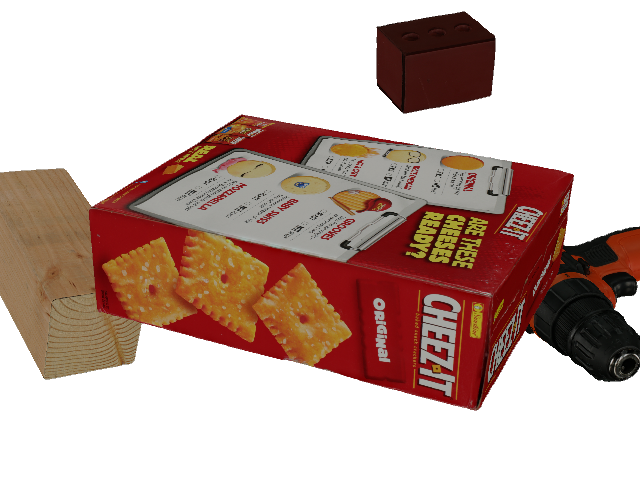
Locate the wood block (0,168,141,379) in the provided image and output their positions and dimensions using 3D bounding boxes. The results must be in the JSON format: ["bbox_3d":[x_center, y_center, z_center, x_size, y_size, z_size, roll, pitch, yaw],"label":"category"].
[{"bbox_3d":[-0.249,0.024,1.005,0.090,0.091,0.206,-7,38,-33],"label":"wood block"}]

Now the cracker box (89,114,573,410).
[{"bbox_3d":[0.010,0.002,0.578,0.214,0.072,0.164,13,28,22],"label":"cracker box"}]

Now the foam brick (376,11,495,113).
[{"bbox_3d":[0.088,-0.137,0.817,0.078,0.051,0.053,-13,37,-16],"label":"foam brick"}]

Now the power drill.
[{"bbox_3d":[0.225,0.028,0.750,0.187,0.057,0.184,-9,28,-15],"label":"power drill"}]
